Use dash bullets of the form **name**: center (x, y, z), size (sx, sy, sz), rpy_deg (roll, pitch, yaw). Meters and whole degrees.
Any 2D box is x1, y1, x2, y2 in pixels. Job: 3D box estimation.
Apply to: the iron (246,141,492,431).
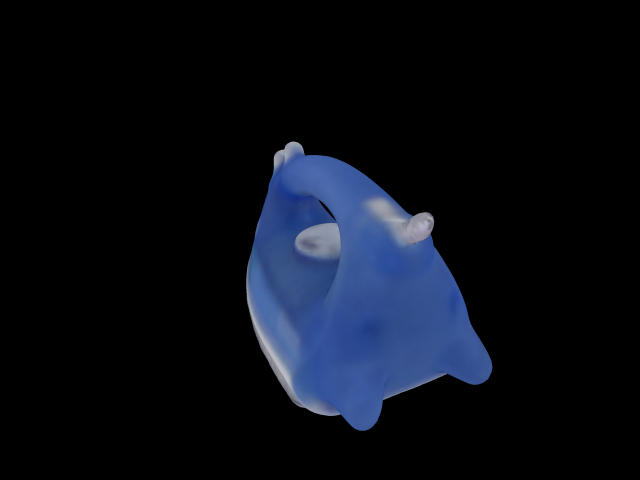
- **iron**: center (0.004, 0.001, 0.400), size (0.119, 0.141, 0.257), rpy_deg (-14, 32, -23)
